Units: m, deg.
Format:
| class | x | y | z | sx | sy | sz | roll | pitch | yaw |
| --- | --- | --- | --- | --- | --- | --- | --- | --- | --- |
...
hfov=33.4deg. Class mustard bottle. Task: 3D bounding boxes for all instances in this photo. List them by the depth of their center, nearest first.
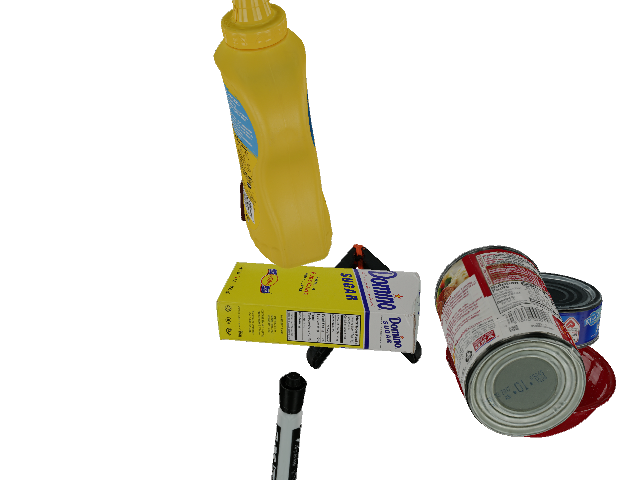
| class | x | y | z | sx | sy | sz | roll | pitch | yaw |
| --- | --- | --- | --- | --- | --- | --- | --- | --- | --- |
| mustard bottle | -0.034 | -0.081 | 0.709 | 0.058 | 0.191 | 0.096 | -15 | 39 | -8 |

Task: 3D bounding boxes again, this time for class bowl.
| class | x | y | z | sx | sy | sz | roll | pitch | yaw |
| --- | --- | --- | --- | --- | --- | --- | --- | --- | --- |
| bowl | 0.198 | 0.141 | 1.029 | 0.162 | 0.055 | 0.162 | 4 | 26 | -2 |

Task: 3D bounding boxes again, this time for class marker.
| class | x | y | z | sx | sy | sz | roll | pitch | yaw |
| --- | --- | --- | --- | --- | --- | --- | --- | --- | --- |
| marker | -0.023 | 0.143 | 0.757 | 0.020 | 0.121 | 0.020 | 4 | 32 | -3 |

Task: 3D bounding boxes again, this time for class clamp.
| class | x | y | z | sx | sy | sz | roll | pitch | yaw |
| --- | --- | --- | --- | --- | --- | --- | --- | --- | --- |
| clamp | 0.055 | 0.074 | 1.172 | 0.120 | 0.171 | 0.039 | 7 | -42 | 5 |

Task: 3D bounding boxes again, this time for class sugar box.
| class | x | y | z | sx | sy | sz | roll | pitch | yaw |
| --- | --- | --- | --- | --- | --- | --- | --- | --- | --- |
| sugar box | 0.001 | 0.058 | 0.967 | 0.176 | 0.048 | 0.093 | 1 | 23 | 8 |

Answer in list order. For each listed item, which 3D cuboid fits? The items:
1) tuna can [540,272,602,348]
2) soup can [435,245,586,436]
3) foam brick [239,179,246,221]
| class | x | y | z | sx | sy | sz | roll | pitch | yaw |
| --- | --- | --- | --- | --- | --- | --- | --- | --- | --- |
| tuna can | 0.177 | 0.054 | 0.839 | 0.086 | 0.034 | 0.086 | 2 | 18 | -1 |
| soup can | 0.107 | 0.056 | 0.615 | 0.068 | 0.068 | 0.102 | 0 | 27 | -4 |
| foam brick | -0.059 | -0.056 | 1.342 | 0.078 | 0.053 | 0.051 | 4 | 28 | 8 |
